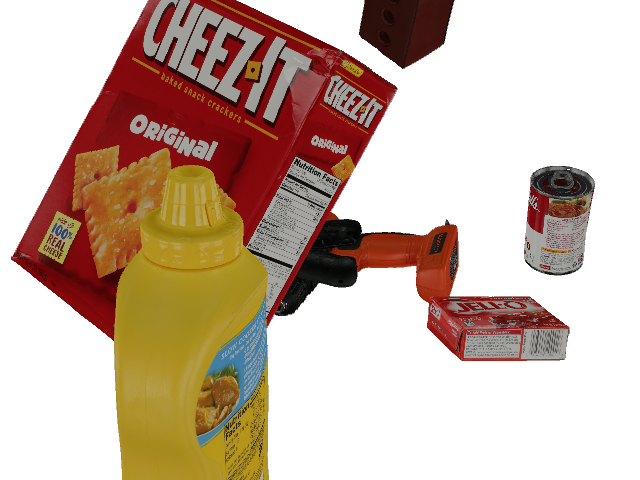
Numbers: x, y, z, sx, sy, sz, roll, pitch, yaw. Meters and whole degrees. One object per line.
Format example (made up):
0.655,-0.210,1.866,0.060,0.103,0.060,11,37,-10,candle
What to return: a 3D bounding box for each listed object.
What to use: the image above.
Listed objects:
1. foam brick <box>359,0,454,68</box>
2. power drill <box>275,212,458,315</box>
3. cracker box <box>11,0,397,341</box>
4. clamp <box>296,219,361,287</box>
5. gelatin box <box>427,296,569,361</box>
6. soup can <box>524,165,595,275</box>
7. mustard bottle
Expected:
0.069,-0.185,0.836,0.051,0.053,0.078,-37,-25,-28,foam brick
0.045,0.027,1.124,0.188,0.057,0.184,5,31,16,power drill
-0.078,-0.039,0.654,0.164,0.214,0.072,32,6,35,cracker box
-0.061,0.006,0.923,0.210,0.036,0.164,2,13,-4,clamp
0.135,0.066,0.824,0.089,0.030,0.073,1,15,-14,gelatin box
0.260,-0.022,1.168,0.068,0.102,0.068,-1,33,1,soup can
-0.053,0.060,0.454,0.058,0.192,0.096,10,26,17,mustard bottle
